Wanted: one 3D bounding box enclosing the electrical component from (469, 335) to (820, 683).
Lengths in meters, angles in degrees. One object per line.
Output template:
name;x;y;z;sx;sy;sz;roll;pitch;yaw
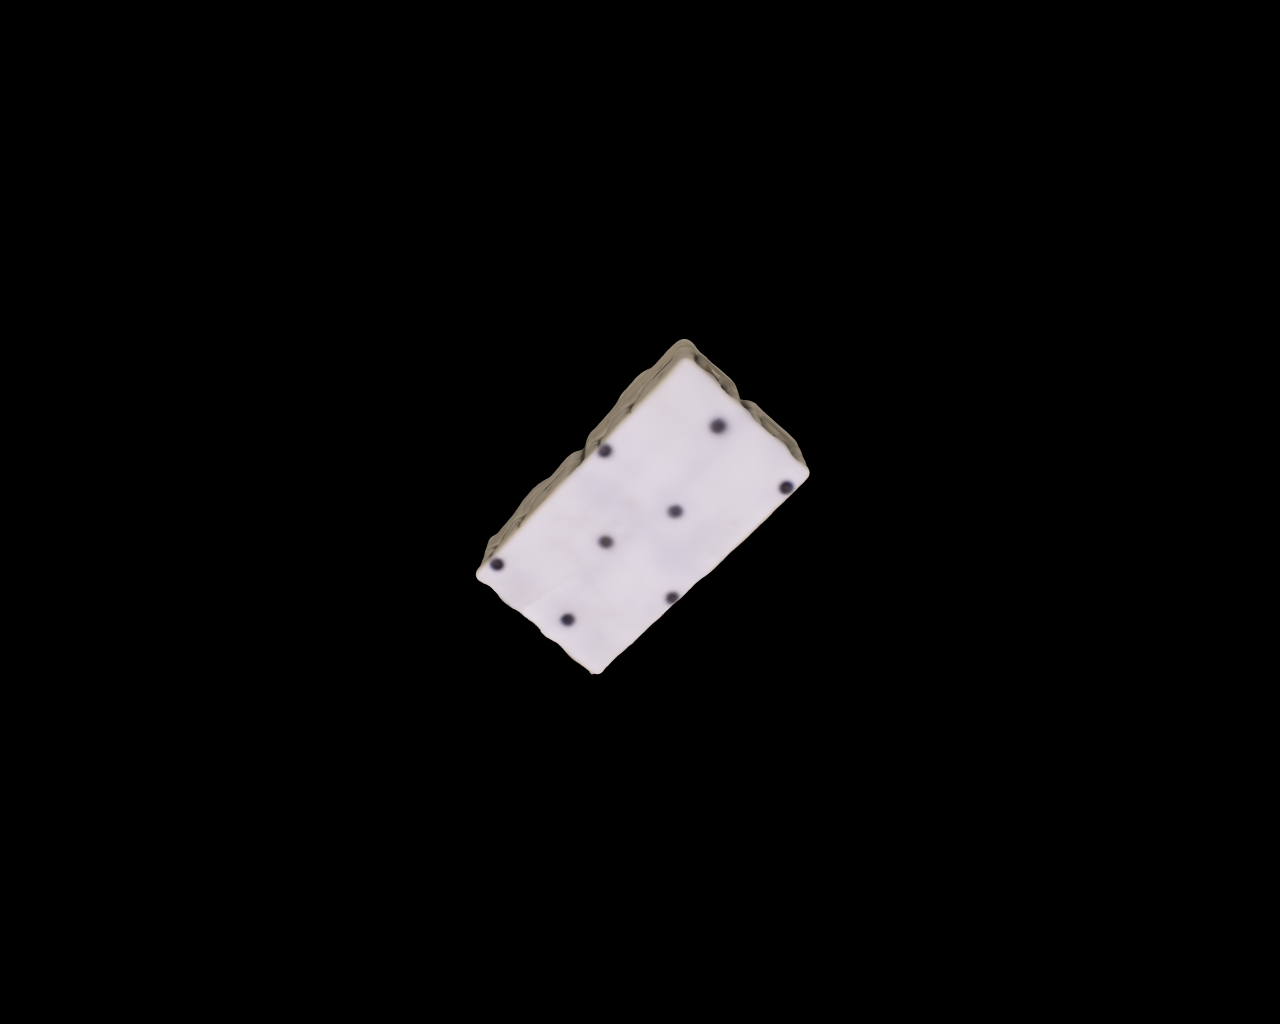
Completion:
electrical component;0.001;-0.003;0.650;0.105;0.186;0.060;41;15;-14
